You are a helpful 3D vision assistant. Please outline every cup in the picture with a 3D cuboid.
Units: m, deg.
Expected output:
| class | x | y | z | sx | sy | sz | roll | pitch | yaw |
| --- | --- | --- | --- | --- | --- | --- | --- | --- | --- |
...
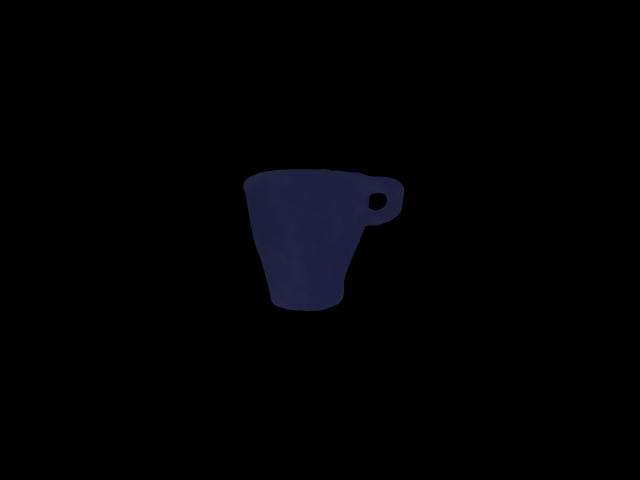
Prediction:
| class | x | y | z | sx | sy | sz | roll | pitch | yaw |
| --- | --- | --- | --- | --- | --- | --- | --- | --- | --- |
| cup | 0.004 | 0.001 | 0.400 | 0.117 | 0.095 | 0.092 | 0 | 0 | 29 |
